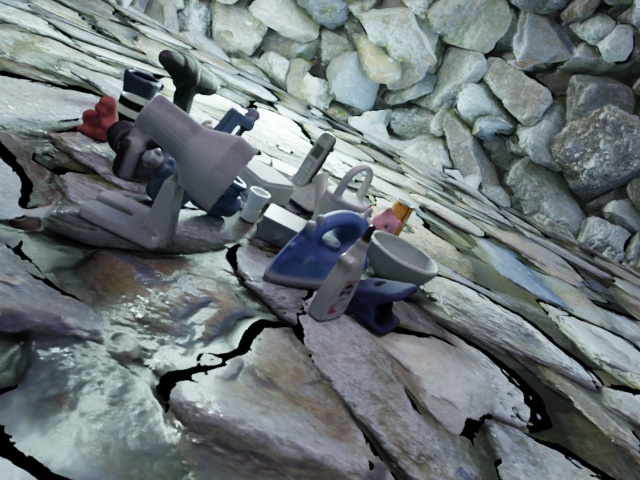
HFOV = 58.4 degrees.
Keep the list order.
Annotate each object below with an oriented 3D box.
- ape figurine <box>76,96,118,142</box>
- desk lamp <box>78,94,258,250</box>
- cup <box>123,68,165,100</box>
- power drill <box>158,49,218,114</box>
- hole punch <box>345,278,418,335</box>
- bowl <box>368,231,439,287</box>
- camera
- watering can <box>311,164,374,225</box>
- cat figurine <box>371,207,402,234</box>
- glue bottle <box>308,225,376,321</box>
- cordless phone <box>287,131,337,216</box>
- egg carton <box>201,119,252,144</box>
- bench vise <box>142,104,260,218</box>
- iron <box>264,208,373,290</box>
[{"bbox_3d":[-0.437,-0.248,1.156,0.076,0.092,0.077,10,25,-41],"label":"ape figurine"},{"bbox_3d":[-0.222,-0.094,0.862,0.203,0.213,0.118,25,19,-7],"label":"desk lamp"},{"bbox_3d":[-0.450,-0.370,1.447,0.091,0.095,0.118,35,20,22],"label":"cup"},{"bbox_3d":[-0.329,-0.331,1.337,0.075,0.208,0.230,31,19,11],"label":"power drill"},{"bbox_3d":[0.103,0.098,0.996,0.101,0.091,0.109,35,20,20],"label":"hole punch"},{"bbox_3d":[0.165,0.053,1.222,0.167,0.074,0.167,25,19,-9],"label":"bowl"},{"bbox_3d":[-0.337,-0.182,1.107,0.144,0.101,0.136,3,31,-50],"label":"camera"},{"bbox_3d":[0.045,-0.080,1.217,0.172,0.194,0.101,32,19,12],"label":"watering can"},{"bbox_3d":[0.123,-0.034,1.322,0.128,0.117,0.067,24,19,-10],"label":"cat figurine"},{"bbox_3d":[0.044,0.050,0.914,0.037,0.173,0.078,36,21,24],"label":"glue bottle"},{"bbox_3d":[0.002,-0.158,1.375,0.094,0.185,0.147,4,30,-49],"label":"cordless phone"},{"bbox_3d":[-0.242,-0.249,1.456,0.151,0.069,0.107,21,20,-19],"label":"egg carton"},{"bbox_3d":[-0.195,-0.141,1.009,0.121,0.219,0.208,36,21,23],"label":"bench vise"},{"bbox_3d":[0.010,0.004,1.035,0.118,0.141,0.259,37,21,25],"label":"iron"}]
